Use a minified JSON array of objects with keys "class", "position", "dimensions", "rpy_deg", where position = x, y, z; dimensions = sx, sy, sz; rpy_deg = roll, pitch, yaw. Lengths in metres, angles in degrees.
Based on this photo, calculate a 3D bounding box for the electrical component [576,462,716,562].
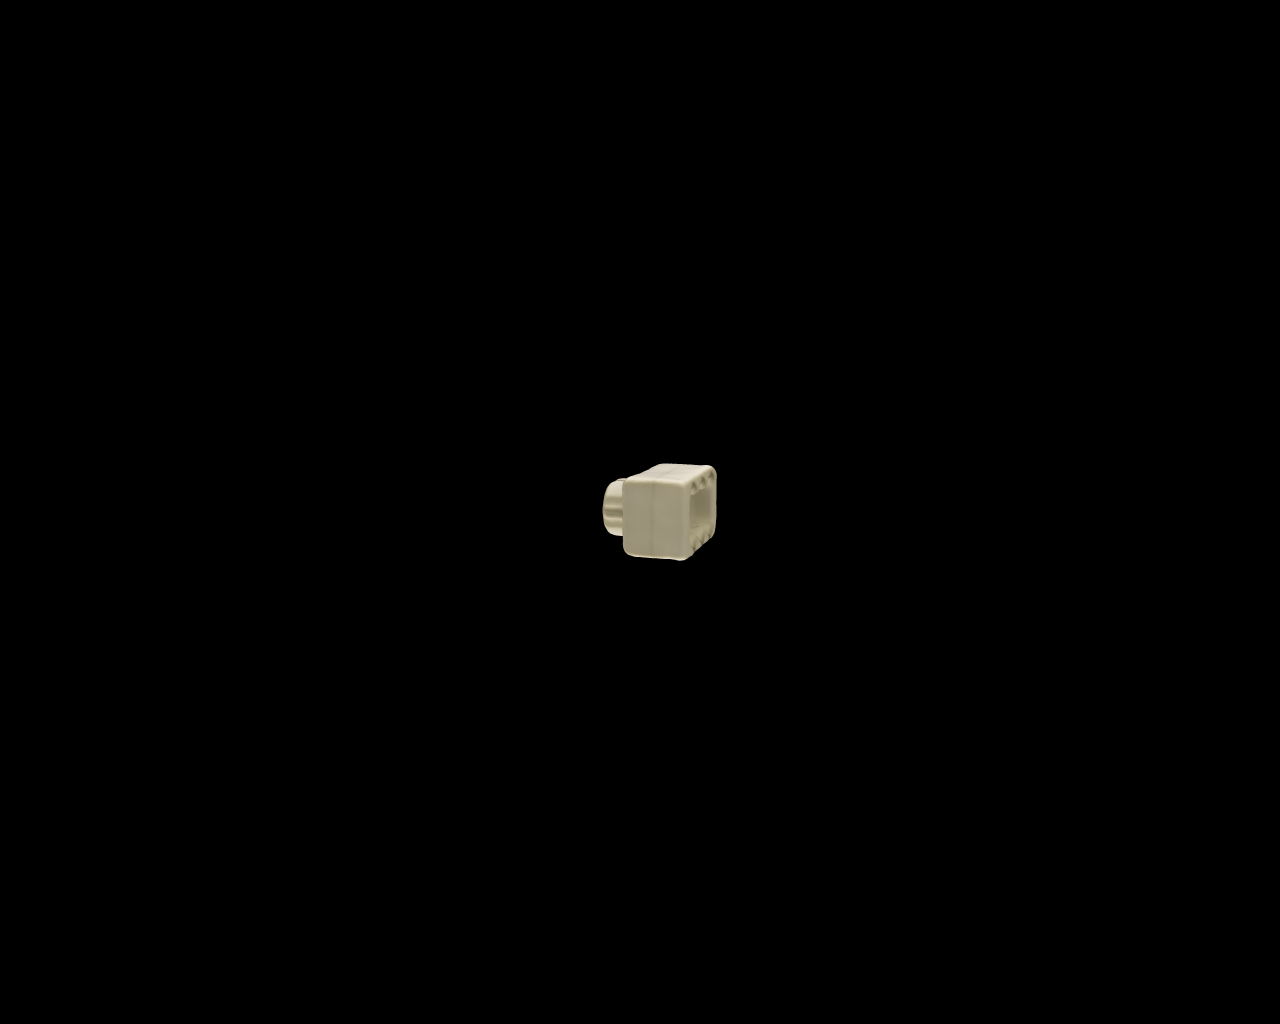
[{"class":"electrical component","position":[0.001,-0.003,0.650],"dimensions":[0.077,0.047,0.066],"rpy_deg":[4,13,19]}]
